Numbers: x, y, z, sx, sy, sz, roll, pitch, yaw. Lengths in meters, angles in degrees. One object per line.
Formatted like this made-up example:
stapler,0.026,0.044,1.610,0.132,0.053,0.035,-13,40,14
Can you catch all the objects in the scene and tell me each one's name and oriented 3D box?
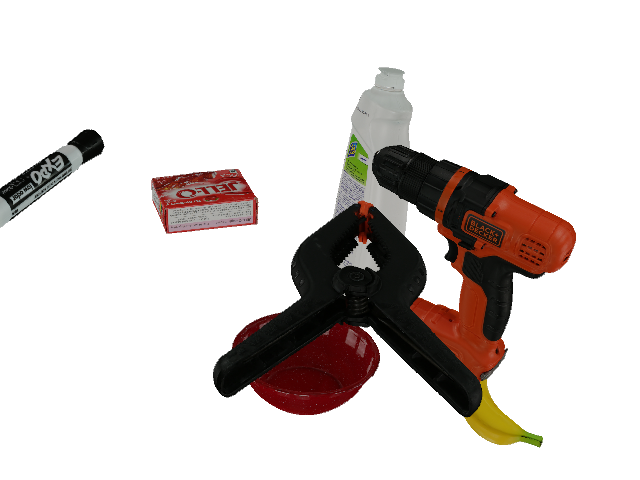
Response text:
gelatin box,-0.110,-0.038,1.006,0.089,0.030,0.073,-7,28,-15
bleach bottle,0.061,-0.059,1.158,0.068,0.251,0.103,-2,22,-28
marker,-0.170,-0.039,0.657,0.020,0.020,0.121,0,28,25
power drill,0.113,0.022,0.926,0.185,0.188,0.057,29,44,22
clamp,0.033,0.043,0.721,0.164,0.036,0.209,9,35,9
banana,0.189,0.181,1.230,0.069,0.037,0.198,10,24,-15
bowl,-0.017,0.142,1.172,0.162,0.055,0.162,3,28,-2
